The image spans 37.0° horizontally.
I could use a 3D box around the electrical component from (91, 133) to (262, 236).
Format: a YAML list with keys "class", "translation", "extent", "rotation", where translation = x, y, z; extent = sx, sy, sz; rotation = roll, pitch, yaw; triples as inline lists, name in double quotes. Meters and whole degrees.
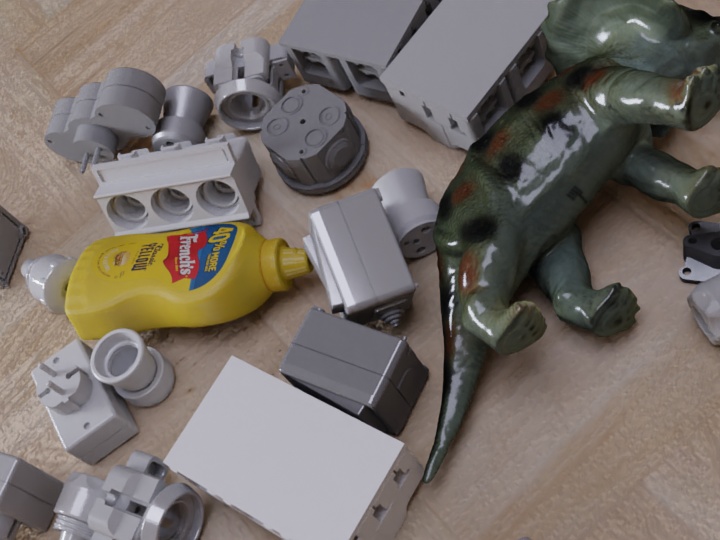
- class: "electrical component"
  translation: [-0.147, -0.070, 0.888]
  extent: [0.121, 0.078, 0.063]
  rotation: [-7, 38, 17]

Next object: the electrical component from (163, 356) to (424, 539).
- class: "electrical component"
  translation: [-0.044, 0.135, 0.735]
  extent: [0.150, 0.061, 0.089]
  rotation: [23, 72, 30]

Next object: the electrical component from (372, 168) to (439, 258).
- class: "electrical component"
  translation: [0.038, -0.043, 0.815]
  extent: [0.045, 0.045, 0.055]
  rotation: [-28, 56, 4]

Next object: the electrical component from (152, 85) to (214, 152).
- class: "electrical component"
  translation: [-0.155, -0.126, 0.935]
  extent: [0.045, 0.045, 0.055]
  rotation: [-1, 62, 20]

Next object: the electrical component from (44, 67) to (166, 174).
- class: "electrical component"
  translation: [-0.226, -0.118, 0.931]
  extent: [0.138, 0.052, 0.073]
  rotation: [-14, 57, 44]

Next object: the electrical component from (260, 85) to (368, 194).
- class: "electrical component"
  translation: [-0.038, -0.106, 0.876]
  extent: [0.080, 0.051, 0.080]
  rotation: [-9, 59, 16]

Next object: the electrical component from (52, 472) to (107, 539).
- class: "electrical component"
  translation: [-0.202, 0.181, 0.782]
  extent: [0.043, 0.043, 0.062]
  rotation: [9, 67, 25]

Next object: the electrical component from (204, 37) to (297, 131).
- class: "electrical component"
  translation: [-0.095, -0.158, 0.923]
  extent: [0.078, 0.058, 0.057]
  rotation: [-11, 56, 15]

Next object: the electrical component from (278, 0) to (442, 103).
- class: "electrical component"
  translation: [0.027, -0.238, 0.919]
  extent: [0.105, 0.060, 0.186]
  rotation: [19, 70, 28]

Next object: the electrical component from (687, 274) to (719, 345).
- class: "electrical component"
  translation: [0.249, 0.019, 0.700]
  extent: [0.062, 0.043, 0.043]
  rotation: [-27, 56, 3]

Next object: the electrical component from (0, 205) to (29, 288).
- class: "electrical component"
  translation: [-0.344, -0.032, 0.924]
  extent: [0.061, 0.096, 0.061]
  rotation: [1, 63, 22]

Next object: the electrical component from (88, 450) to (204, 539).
- class: "electrical component"
  translation: [-0.148, 0.173, 0.757]
  extent: [0.057, 0.058, 0.078]
  rotation: [12, 68, 29]

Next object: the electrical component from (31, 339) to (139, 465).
- class: "electrical component"
  translation: [-0.220, 0.093, 0.818]
  extent: [0.047, 0.075, 0.083]
  rotation: [-36, 56, -1]

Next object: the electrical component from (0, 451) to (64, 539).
- class: "electrical component"
  translation: [-0.267, 0.179, 0.794]
  extent: [0.047, 0.065, 0.076]
  rotation: [10, 66, 25]

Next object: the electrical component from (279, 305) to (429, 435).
- class: "electrical component"
  translation: [-0.011, 0.072, 0.758]
  extent: [0.096, 0.061, 0.061]
  rotation: [18, 70, 28]

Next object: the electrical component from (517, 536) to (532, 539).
- class: "electrical component"
  translation: [0.104, 0.197, 0.655]
  extent: [0.066, 0.048, 0.055]
  rotation: [-38, 63, -3]

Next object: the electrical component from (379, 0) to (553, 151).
- class: "electrical component"
  translation: [0.101, -0.173, 0.853]
  extent: [0.089, 0.061, 0.150]
  rotation: [31, 76, 32]

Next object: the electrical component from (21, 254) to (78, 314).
- class: "electrical component"
  translation: [-0.260, 0.007, 0.902]
  extent: [0.062, 0.048, 0.048]
  rotation: [20, 71, 36]

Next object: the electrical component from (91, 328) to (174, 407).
- class: "electrical component"
  translation: [-0.173, 0.076, 0.822]
  extent: [0.045, 0.055, 0.045]
  rotation: [-9, 59, 16]

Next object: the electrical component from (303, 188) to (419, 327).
- class: "electrical component"
  translation: [0.000, 0.000, 0.778]
  extent: [0.061, 0.061, 0.096]
  rotation: [-20, 76, -7]
